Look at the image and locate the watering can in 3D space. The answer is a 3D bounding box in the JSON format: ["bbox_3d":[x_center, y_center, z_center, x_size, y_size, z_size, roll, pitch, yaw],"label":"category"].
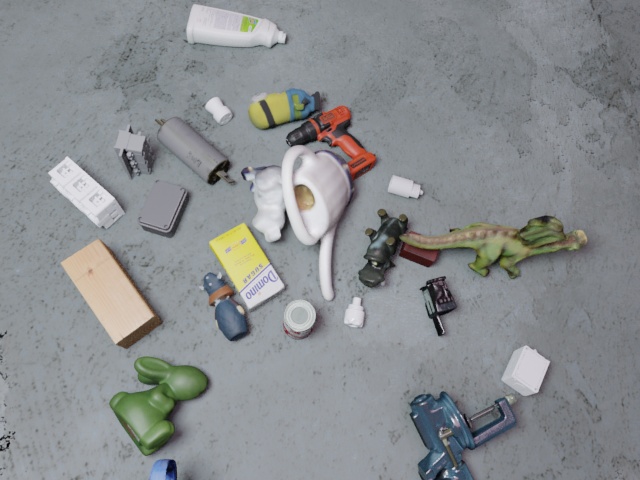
[{"bbox_3d":[0.003,-0.058,1.149,0.229,0.104,0.342,-50,129,-49],"label":"watering can"}]

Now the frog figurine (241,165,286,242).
[{"bbox_3d":[-0.102,-0.082,1.151,0.123,0.134,0.162,-16,65,-17],"label":"frog figurine"}]

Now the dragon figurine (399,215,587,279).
[{"bbox_3d":[0.401,-0.011,1.106,0.410,0.239,0.124,6,66,-24],"label":"dragon figurine"}]
